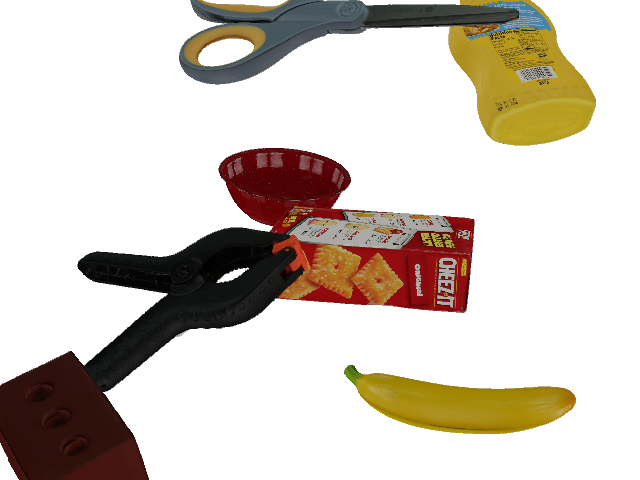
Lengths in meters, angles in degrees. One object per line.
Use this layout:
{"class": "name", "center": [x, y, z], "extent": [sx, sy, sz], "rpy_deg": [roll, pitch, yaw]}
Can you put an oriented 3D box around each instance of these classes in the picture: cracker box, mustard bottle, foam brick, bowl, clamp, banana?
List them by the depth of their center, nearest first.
{"class": "foam brick", "center": [-0.126, 0.105, 0.534], "extent": [0.052, 0.051, 0.078], "rpy_deg": [-26, 42, -24]}
{"class": "clamp", "center": [-0.094, 0.042, 0.731], "extent": [0.171, 0.120, 0.039], "rpy_deg": [-13, -38, 13]}
{"class": "banana", "center": [0.117, 0.131, 0.884], "extent": [0.198, 0.037, 0.069], "rpy_deg": [8, 32, 2]}
{"class": "mustard bottle", "center": [0.168, -0.172, 0.959], "extent": [0.096, 0.192, 0.058], "rpy_deg": [-10, -37, -10]}
{"class": "cracker box", "center": [0.055, 0.018, 1.145], "extent": [0.214, 0.072, 0.164], "rpy_deg": [5, 15, 9]}
{"class": "bowl", "center": [-0.046, -0.060, 1.306], "extent": [0.162, 0.055, 0.162], "rpy_deg": [5, 26, -3]}

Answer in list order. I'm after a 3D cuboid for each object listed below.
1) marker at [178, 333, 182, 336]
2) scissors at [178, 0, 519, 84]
{"class": "marker", "center": [-0.128, 0.055, 1.005], "extent": [0.020, 0.020, 0.121], "rpy_deg": [0, 22, 2]}
{"class": "scissors", "center": [0.003, -0.117, 0.615], "extent": [0.202, 0.096, 0.016], "rpy_deg": [17, -29, 25]}
